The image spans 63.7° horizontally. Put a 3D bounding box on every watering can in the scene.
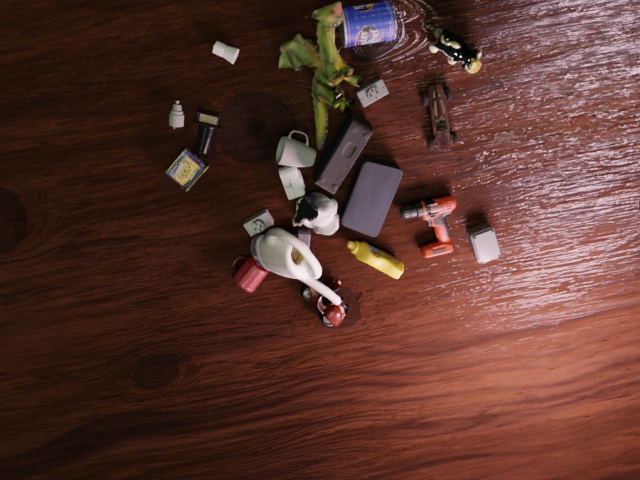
[{"bbox_3d":[-0.079,0.080,1.577,0.225,0.106,0.341,10,-35,41],"label":"watering can"}]

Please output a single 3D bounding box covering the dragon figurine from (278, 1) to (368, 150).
[{"bbox_3d":[-0.015,-0.452,1.413,0.124,0.244,0.401,-38,-14,-43],"label":"dragon figurine"}]

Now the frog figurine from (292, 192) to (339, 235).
[{"bbox_3d":[0.005,-0.080,1.583,0.159,0.125,0.135,11,-41,-45],"label":"frog figurine"}]
